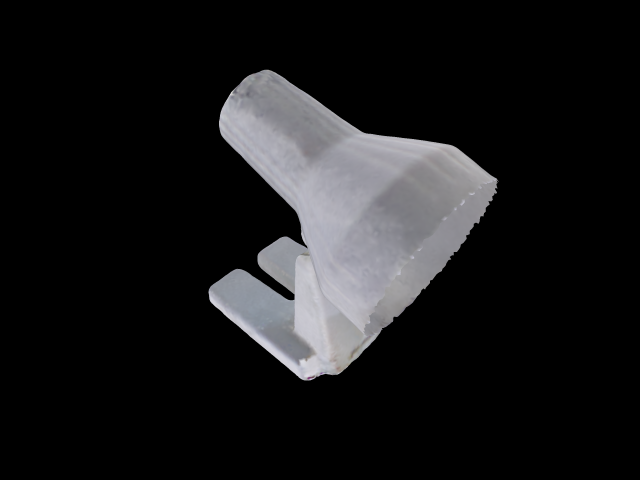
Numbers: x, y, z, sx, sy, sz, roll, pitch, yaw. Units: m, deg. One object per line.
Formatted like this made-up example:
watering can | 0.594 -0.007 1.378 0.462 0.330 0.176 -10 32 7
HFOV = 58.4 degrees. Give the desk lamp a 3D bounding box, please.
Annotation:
desk lamp | 0.004 0.001 0.400 0.202 0.214 0.118 31 51 30
